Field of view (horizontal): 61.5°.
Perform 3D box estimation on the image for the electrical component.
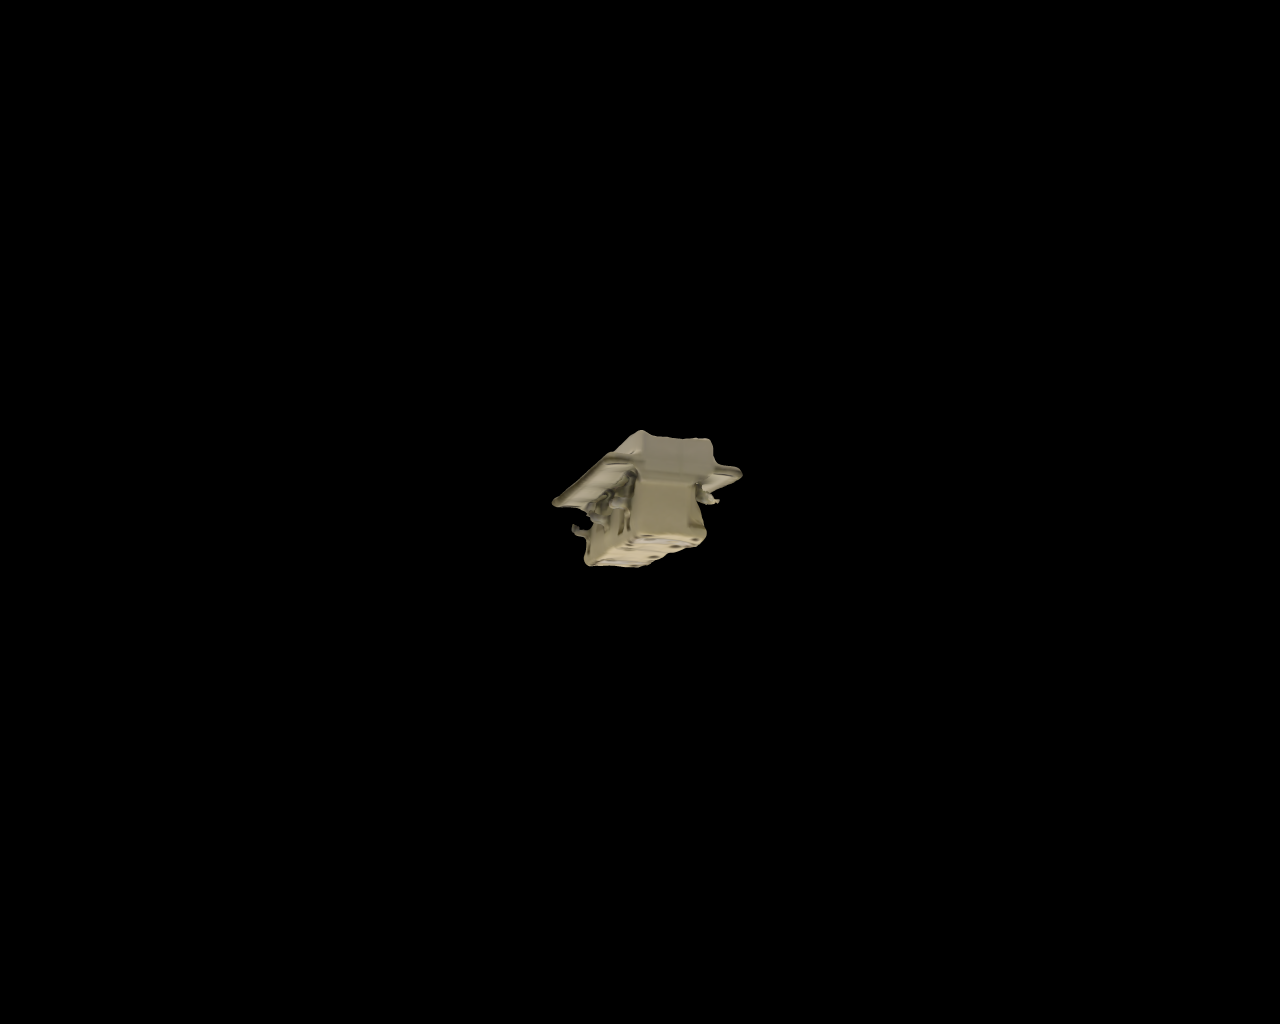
[{"bbox_3d":[0.001,-0.003,0.650,0.079,0.063,0.121,4,-12,-19],"label":"electrical component"}]
